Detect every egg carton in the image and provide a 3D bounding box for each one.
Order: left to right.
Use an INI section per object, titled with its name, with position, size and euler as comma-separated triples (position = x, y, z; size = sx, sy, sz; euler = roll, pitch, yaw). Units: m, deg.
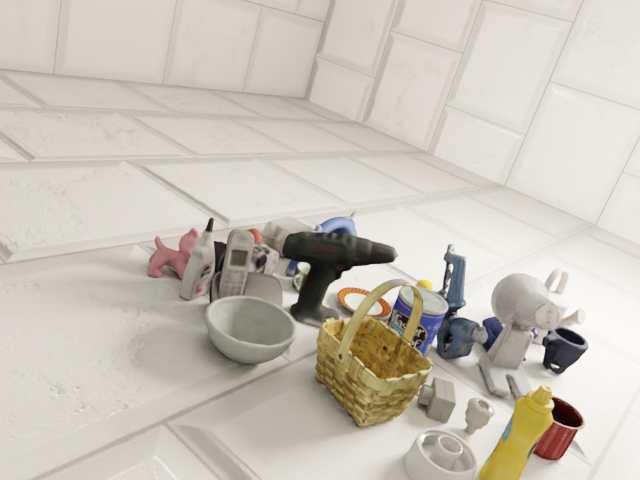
[egg carton]
position = -0.083, -0.010, 1.510
size = 0.107, 0.069, 0.151
euler = 28, 24, 24

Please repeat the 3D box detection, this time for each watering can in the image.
[watering can]
position = 0.574, 0.158, 1.427
size = 0.172, 0.194, 0.101
euler = 27, 24, 24

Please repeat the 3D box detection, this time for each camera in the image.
[camera]
position = -0.180, 0.041, 1.273
size = 0.136, 0.101, 0.143
euler = 24, 23, 17

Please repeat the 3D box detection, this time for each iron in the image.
[iron]
position = 0.013, 0.005, 1.448
size = 0.118, 0.141, 0.259
euler = 28, 24, 26

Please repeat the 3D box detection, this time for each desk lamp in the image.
[desk lamp]
position = 0.422, 0.195, 1.200
size = 0.118, 0.213, 0.203
euler = 15, 22, -4

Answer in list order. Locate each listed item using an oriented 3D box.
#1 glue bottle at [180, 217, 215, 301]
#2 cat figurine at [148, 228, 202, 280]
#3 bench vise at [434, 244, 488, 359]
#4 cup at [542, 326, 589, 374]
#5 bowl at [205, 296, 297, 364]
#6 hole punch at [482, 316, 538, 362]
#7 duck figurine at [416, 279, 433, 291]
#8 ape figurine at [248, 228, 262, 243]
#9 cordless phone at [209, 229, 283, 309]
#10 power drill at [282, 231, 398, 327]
[glue bottle]
position = -0.236, 0.034, 1.150
size = 0.037, 0.173, 0.078
euler = 23, 22, 14
[cat figurine]
position = -0.292, 0.021, 1.214
size = 0.128, 0.118, 0.067
euler = 8, 23, -22
[bench vise]
position = 0.295, 0.132, 1.247
size = 0.206, 0.220, 0.122
euler = 30, 25, 30
[cup]
position = 0.538, 0.256, 1.301
size = 0.118, 0.095, 0.091
euler = 5, 25, -27
[bowl]
position = -0.128, 0.172, 1.030
size = 0.167, 0.075, 0.167
euler = 15, 22, -6
[hole punch]
position = 0.430, 0.217, 1.318
size = 0.101, 0.091, 0.108
euler = 10, 23, -17
[duck figurine]
position = 0.248, 0.136, 1.384
size = 0.105, 0.086, 0.077
euler = -1, 28, -38
[ape figurine]
position = -0.165, 0.014, 1.360
size = 0.076, 0.092, 0.078
euler = 30, 25, 30
[cordless phone]
position = -0.134, 0.072, 1.118
size = 0.148, 0.185, 0.094
euler = 5, 25, -28
[power drill]
position = 0.025, 0.077, 1.192
size = 0.229, 0.208, 0.075
euler = 16, 22, -2
